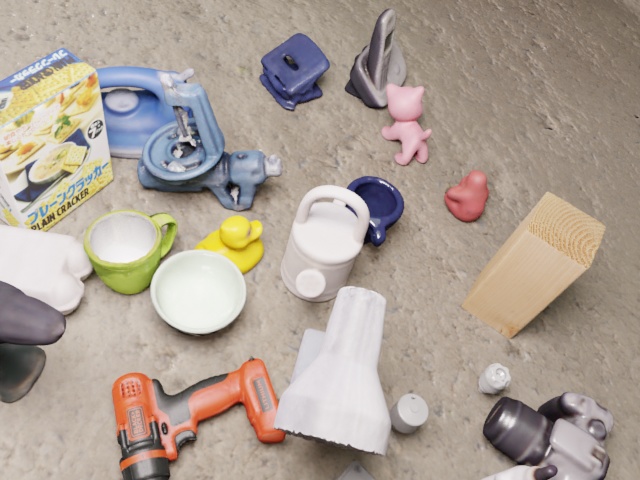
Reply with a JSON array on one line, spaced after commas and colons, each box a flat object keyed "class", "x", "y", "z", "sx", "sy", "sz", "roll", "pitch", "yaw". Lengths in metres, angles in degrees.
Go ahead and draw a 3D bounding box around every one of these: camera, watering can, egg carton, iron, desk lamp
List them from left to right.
[{"class": "egg carton", "x": -0.373, "y": 0.040, "z": 0.734, "sx": 0.150, "sy": 0.069, "sz": 0.107, "roll": 9, "pitch": 54, "yaw": -8}, {"class": "iron", "x": -0.312, "y": -0.213, "z": 0.881, "sx": 0.259, "sy": 0.141, "sz": 0.118, "roll": -2, "pitch": 56, "yaw": -15}, {"class": "watering can", "x": 0.009, "y": 0.003, "z": 0.778, "sx": 0.101, "sy": 0.194, "sz": 0.172, "roll": 2, "pitch": 55, "yaw": -13}, {"class": "desk lamp", "x": 0.018, "y": 0.160, "z": 0.659, "sx": 0.118, "sy": 0.213, "sz": 0.203, "roll": 16, "pitch": 54, "yaw": -3}, {"class": "camera", "x": 0.293, "y": 0.248, "z": 0.737, "sx": 0.136, "sy": 0.101, "sz": 0.143, "roll": 33, "pitch": 55, "yaw": 10}]

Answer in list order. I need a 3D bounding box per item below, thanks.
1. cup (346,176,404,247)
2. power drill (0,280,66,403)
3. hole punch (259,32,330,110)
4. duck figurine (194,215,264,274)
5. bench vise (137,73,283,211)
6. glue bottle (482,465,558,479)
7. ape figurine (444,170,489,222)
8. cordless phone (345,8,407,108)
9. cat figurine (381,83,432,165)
[{"class": "cup", "x": 0.075, "y": -0.025, "z": 0.876, "sx": 0.092, "sy": 0.095, "sz": 0.117, "roll": 2, "pitch": 56, "yaw": -13}, {"class": "power drill", "x": -0.365, "y": 0.097, "z": 0.611, "sx": 0.229, "sy": 0.208, "sz": 0.075, "roll": 19, "pitch": 53, "yaw": -1}, {"class": "hole punch", "x": -0.048, "y": -0.309, "z": 1.045, "sx": 0.101, "sy": 0.091, "sz": 0.108, "roll": -27, "pitch": 66, "yaw": -28}, {"class": "duck figurine", "x": -0.127, "y": 0.001, "z": 0.813, "sx": 0.105, "sy": 0.086, "sz": 0.077, "roll": -16, "pitch": 61, "yaw": -23}, {"class": "bench vise", "x": -0.158, "y": -0.146, "z": 0.824, "sx": 0.208, "sy": 0.220, "sz": 0.121, "roll": -6, "pitch": 58, "yaw": -18}, {"class": "glue bottle", "x": 0.219, "y": 0.282, "z": 0.650, "sx": 0.078, "sy": 0.173, "sz": 0.037, "roll": -1, "pitch": 56, "yaw": -14}, {"class": "ape figurine", "x": 0.253, "y": -0.081, "z": 0.961, "sx": 0.078, "sy": 0.092, "sz": 0.076, "roll": 5, "pitch": 55, "yaw": -10}, {"class": "cordless phone", "x": 0.124, "y": -0.353, "z": 1.060, "sx": 0.094, "sy": 0.185, "sz": 0.148, "roll": 27, "pitch": 54, "yaw": 6}, {"class": "cat figurine", "x": 0.159, "y": -0.216, "z": 1.015, "sx": 0.067, "sy": 0.118, "sz": 0.127, "roll": -14, "pitch": 60, "yaw": -22}]
